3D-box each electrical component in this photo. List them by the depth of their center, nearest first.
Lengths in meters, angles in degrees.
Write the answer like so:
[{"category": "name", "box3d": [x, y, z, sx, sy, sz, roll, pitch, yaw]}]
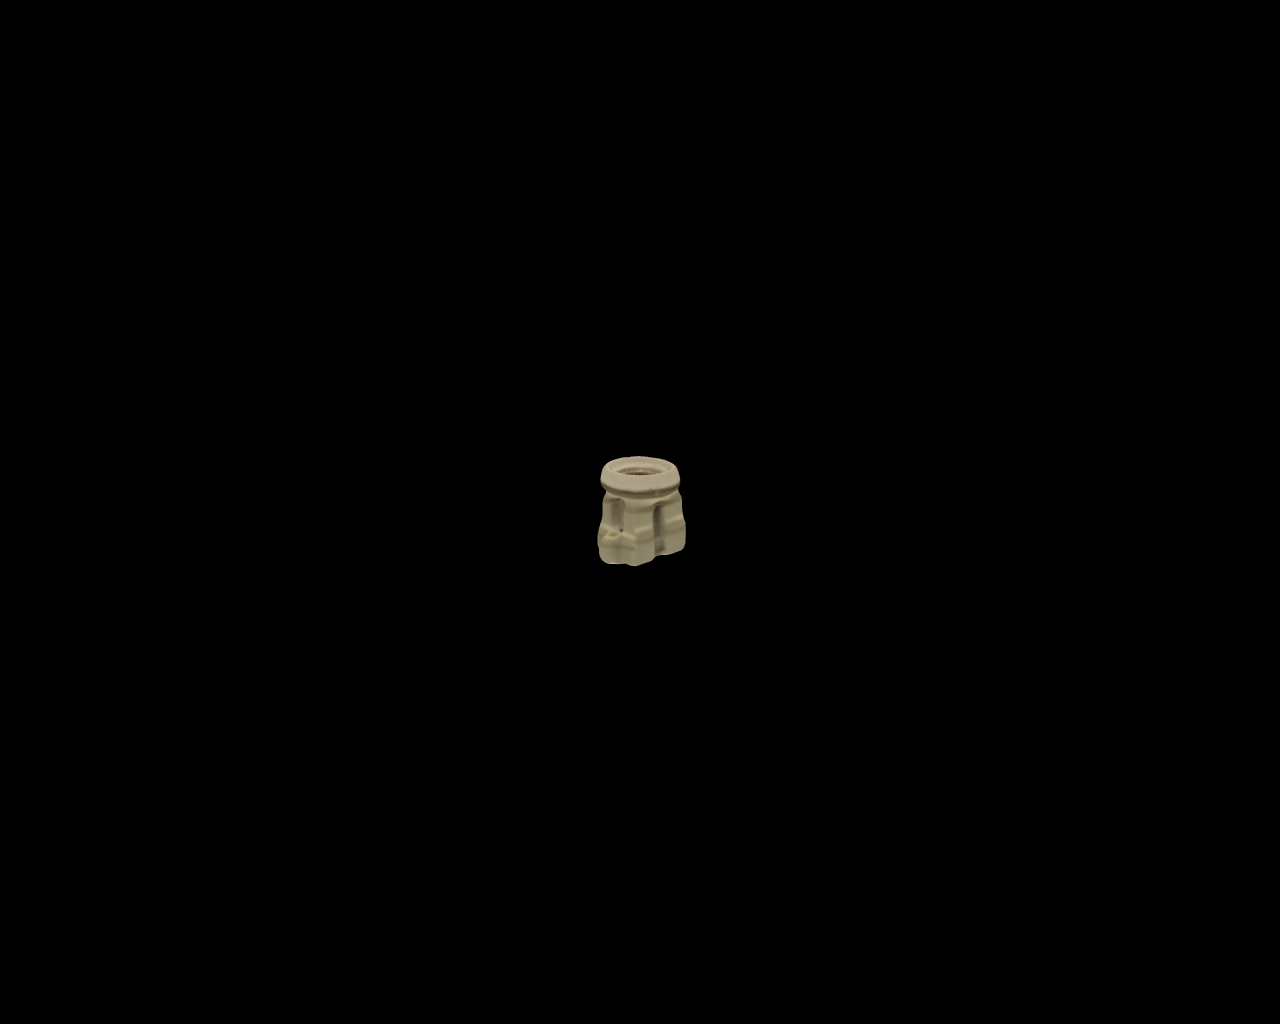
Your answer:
[{"category": "electrical component", "box3d": [0.001, -0.003, 0.650, 0.066, 0.055, 0.048, -17, 27, -38]}]
